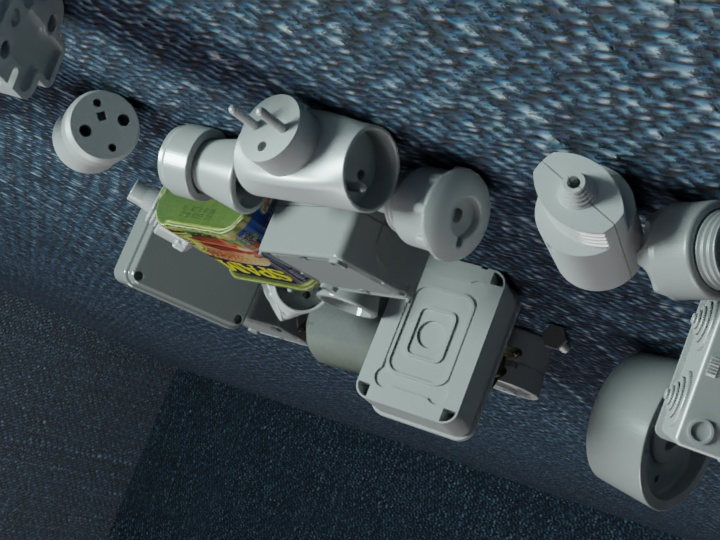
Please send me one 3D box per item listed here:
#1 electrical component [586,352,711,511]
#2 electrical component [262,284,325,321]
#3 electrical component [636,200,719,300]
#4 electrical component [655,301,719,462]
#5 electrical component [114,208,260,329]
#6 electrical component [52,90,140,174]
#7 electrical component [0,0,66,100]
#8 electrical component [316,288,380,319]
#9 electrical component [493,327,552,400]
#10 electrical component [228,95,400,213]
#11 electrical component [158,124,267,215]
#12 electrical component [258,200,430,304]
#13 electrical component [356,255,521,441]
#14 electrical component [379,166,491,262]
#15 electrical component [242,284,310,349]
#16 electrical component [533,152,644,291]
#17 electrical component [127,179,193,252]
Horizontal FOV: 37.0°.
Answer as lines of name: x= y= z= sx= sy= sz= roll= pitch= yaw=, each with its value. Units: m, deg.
electrical component: x=0.206 y=0.111 z=0.774 sx=0.060 sy=0.108 sz=0.108 roll=18 pitch=170 yaw=44
electrical component: x=-0.055 y=-0.006 z=0.804 sx=0.079 sy=0.044 sz=0.077 roll=66 pitch=170 yaw=-4
electrical component: x=0.152 y=-0.008 z=0.453 sx=0.043 sy=0.043 sz=0.062 roll=27 pitch=167 yaw=-27
electrical component: x=0.207 y=0.059 z=0.539 sx=0.100 sy=0.099 sz=0.048 roll=20 pitch=-178 yaw=7
electrical component: x=-0.143 y=-0.004 z=0.922 sx=0.113 sy=0.078 sz=0.057 roll=26 pitch=171 yaw=-24
electrical component: x=-0.162 y=-0.084 z=0.659 sx=0.045 sy=0.045 sz=0.055 roll=25 pitch=168 yaw=-21
electrical component: x=-0.180 y=-0.117 z=0.504 sx=0.057 sy=0.058 sz=0.078 roll=17 pitch=169 yaw=7
electrical component: x=0.000 y=0.000 z=0.738 sx=0.045 sy=0.055 sz=0.045 roll=20 pitch=169 yaw=4
electrical component: x=0.128 y=0.076 z=0.888 sx=0.055 sy=0.047 sz=0.055 roll=20 pitch=169 yaw=4
electrical component: x=-0.033 y=-0.061 z=0.535 sx=0.077 sy=0.043 sz=0.079 roll=12 pitch=166 yaw=40
electrical component: x=-0.085 y=-0.060 z=0.633 sx=0.055 sy=0.045 sz=0.045 roll=16 pitch=168 yaw=26
electrical component: x=-0.009 y=-0.023 z=0.629 sx=0.062 sy=0.061 sz=0.096 roll=29 pitch=166 yaw=-36
electrical component: x=0.056 y=0.053 z=0.741 sx=0.078 sy=0.113 sz=0.057 roll=16 pitch=165 yaw=25
electrical component: x=0.033 y=-0.033 z=0.556 sx=0.062 sy=0.048 sz=0.048 roll=19 pitch=171 yaw=47
electrical component: x=-0.084 y=0.028 z=1.014 sx=0.096 sy=0.061 sz=0.062 roll=12 pitch=166 yaw=37
electrical component: x=0.101 y=-0.023 z=0.476 sx=0.043 sy=0.043 sz=0.081 roll=16 pitch=168 yaw=24
electrical component: x=-0.146 y=-0.046 z=0.817 sx=0.062 sy=0.048 sz=0.048 roll=30 pitch=167 yaw=-12
